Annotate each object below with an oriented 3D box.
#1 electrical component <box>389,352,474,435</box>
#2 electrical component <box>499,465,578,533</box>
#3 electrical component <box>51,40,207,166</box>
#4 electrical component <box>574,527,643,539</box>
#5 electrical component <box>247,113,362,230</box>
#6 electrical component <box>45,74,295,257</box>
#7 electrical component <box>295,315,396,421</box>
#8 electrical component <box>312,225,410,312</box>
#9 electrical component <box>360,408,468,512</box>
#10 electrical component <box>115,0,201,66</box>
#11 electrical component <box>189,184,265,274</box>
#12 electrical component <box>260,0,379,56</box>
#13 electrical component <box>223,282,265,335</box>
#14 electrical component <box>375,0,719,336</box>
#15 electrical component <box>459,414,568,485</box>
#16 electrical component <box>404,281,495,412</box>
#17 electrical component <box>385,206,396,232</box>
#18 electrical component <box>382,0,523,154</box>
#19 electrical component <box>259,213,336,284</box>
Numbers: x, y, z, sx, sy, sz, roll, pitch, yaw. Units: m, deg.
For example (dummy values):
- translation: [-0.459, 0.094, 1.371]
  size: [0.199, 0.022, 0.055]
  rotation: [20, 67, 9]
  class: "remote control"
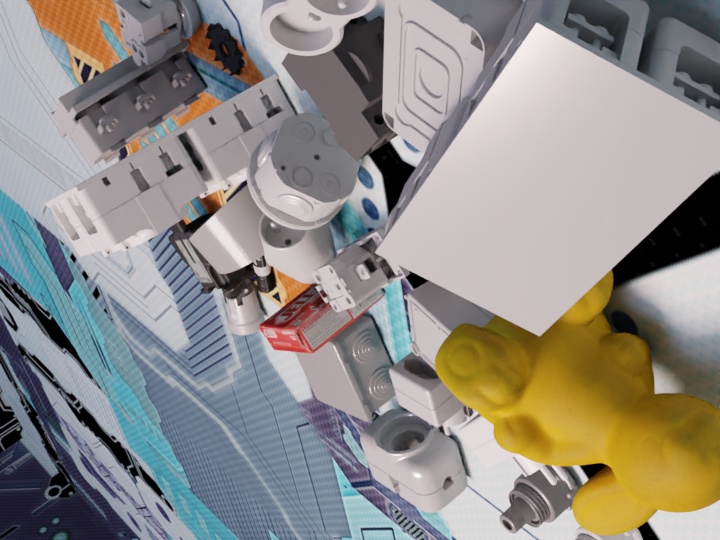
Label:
- translation: [0.069, 0.097, 0.846]
  size: [0.047, 0.066, 0.076]
  rotation: [26, 142, 46]
  class: "electrical component"
- translation: [0.135, 0.178, 0.833]
  size: [0.048, 0.062, 0.048]
  rotation: [41, 152, 28]
  class: "electrical component"
- translation: [-0.202, -0.149, 0.955]
  size: [0.063, 0.121, 0.079]
  rotation: [55, 155, -6]
  class: "electrical component"
- translation: [0.176, 0.209, 0.799]
  size: [0.048, 0.062, 0.048]
  rotation: [41, 151, 28]
  class: "electrical component"
- translation: [-0.041, -0.075, 0.816]
  size: [0.080, 0.080, 0.051]
  rotation: [54, 149, 2]
  class: "electrical component"
- translation: [-0.146, -0.079, 0.865]
  size: [0.060, 0.186, 0.105]
  rotation: [61, 154, -11]
  class: "electrical component"
- translation: [-0.015, 0.082, 0.994]
  size: [0.100, 0.048, 0.099]
  rotation: [14, 133, 54]
  class: "electrical component"
- translation: [0.000, 0.000, 0.852]
  size: [0.042, 0.064, 0.081]
  rotation: [58, 155, -4]
  class: "electrical component"
- translation: [0.048, 0.170, 0.986]
  size: [0.095, 0.054, 0.059]
  rotation: [24, 141, 48]
  class: "electrical component"
- translation: [-0.168, -0.209, 0.899]
  size: [0.048, 0.055, 0.066]
  rotation: [41, 151, 27]
  class: "electrical component"
- translation: [-0.101, -0.044, 0.937]
  size: [0.064, 0.099, 0.099]
  rotation: [56, 155, -17]
  class: "electrical component"
- translation: [-0.010, -0.193, 0.641]
  size: [0.052, 0.073, 0.138]
  rotation: [19, 151, -26]
  class: "electrical component"
- translation: [-0.125, 0.040, 1.146]
  size: [0.040, 0.040, 0.046]
  rotation: [28, 139, 44]
  class: "electrical component"
- translation: [0.097, -0.055, 0.547]
  size: [0.105, 0.060, 0.186]
  rotation: [27, 142, -7]
  class: "electrical component"
- translation: [0.127, 0.128, 0.805]
  size: [0.075, 0.047, 0.083]
  rotation: [52, 154, 7]
  class: "electrical component"
- translation: [0.078, 0.042, 0.778]
  size: [0.096, 0.061, 0.061]
  rotation: [43, 153, 41]
  class: "electrical component"
- translation: [0.051, -0.024, 0.755]
  size: [0.055, 0.048, 0.066]
  rotation: [22, 139, 38]
  class: "electrical component"
- translation: [0.060, -0.118, 0.612]
  size: [0.078, 0.057, 0.113]
  rotation: [41, 151, 28]
  class: "electrical component"
- translation: [-0.047, -0.039, 0.880]
  size: [0.044, 0.079, 0.077]
  rotation: [5, 160, 17]
  class: "electrical component"
